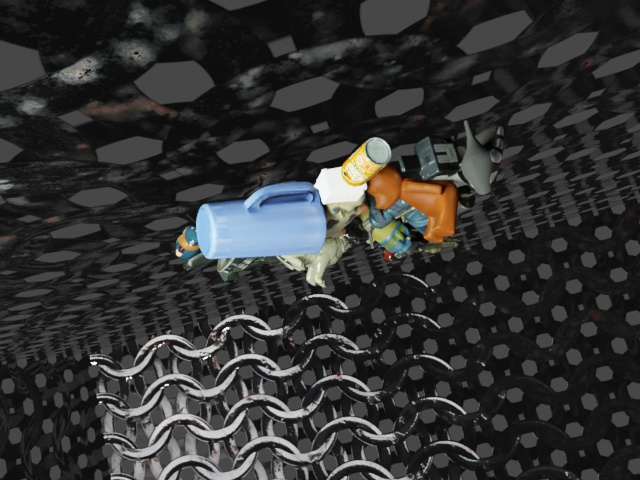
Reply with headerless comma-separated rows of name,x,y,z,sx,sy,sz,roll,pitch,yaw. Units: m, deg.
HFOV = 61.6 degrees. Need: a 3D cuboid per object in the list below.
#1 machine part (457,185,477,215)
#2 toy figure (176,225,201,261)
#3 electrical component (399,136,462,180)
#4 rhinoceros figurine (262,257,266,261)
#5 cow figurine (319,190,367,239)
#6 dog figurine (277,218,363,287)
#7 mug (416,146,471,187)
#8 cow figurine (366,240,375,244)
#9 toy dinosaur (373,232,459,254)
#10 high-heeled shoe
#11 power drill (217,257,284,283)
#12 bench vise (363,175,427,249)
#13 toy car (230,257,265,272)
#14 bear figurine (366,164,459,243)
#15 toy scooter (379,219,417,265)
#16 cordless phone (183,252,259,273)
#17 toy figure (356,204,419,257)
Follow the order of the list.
machine part,0.346,-0.094,1.502,0.079,0.079,0.243,-7,166,-36
toy figure,-0.287,0.004,1.192,0.058,0.064,0.154,27,151,-12
electrical component,0.208,-0.154,1.008,0.119,0.075,0.048,-5,167,-32
rhinoceros figurine,-0.087,0.004,1.453,0.190,0.073,0.112,-13,180,-20
cow figurine,0.035,-0.068,1.174,0.127,0.085,0.195,-19,163,-37
dog figurine,-0.003,-0.003,1.304,0.172,0.190,0.121,40,166,-26
mug,0.249,-0.141,1.115,0.109,0.080,0.107,-9,176,-43
cow figurine,0.100,-0.021,1.567,0.167,0.068,0.098,-13,164,-26
toy dinosaur,0.287,-0.005,1.655,0.198,0.105,0.472,-4,-178,-33
high-heeled shoe,0.323,-0.143,1.023,0.086,0.145,0.248,-20,167,30
power drill,-0.183,0.064,1.594,0.207,0.086,0.232,-14,169,19
bench vise,0.225,-0.059,1.271,0.223,0.129,0.240,-43,129,16
toy car,-0.196,0.029,1.402,0.056,0.073,0.202,-6,166,-39
bear figurine,0.170,-0.080,1.065,0.196,0.132,0.120,11,169,-2
toy scooter,0.199,-0.031,1.480,0.135,0.184,0.075,30,155,-3
cordless phone,-0.240,0.041,1.256,0.184,0.088,0.146,-25,176,-32
toy figure,0.168,-0.026,1.381,0.082,0.180,0.089,-42,-170,36
